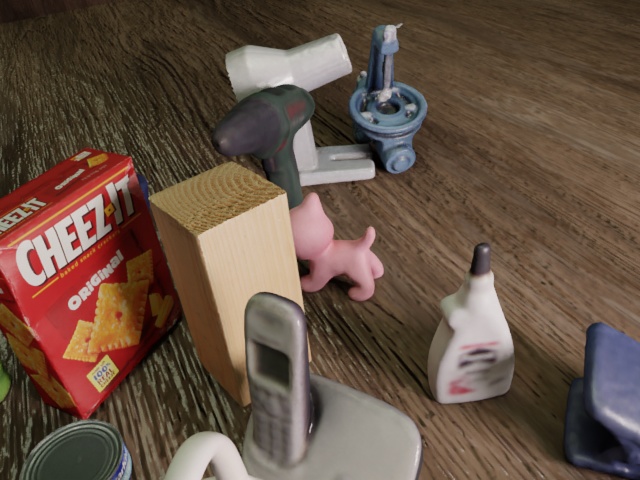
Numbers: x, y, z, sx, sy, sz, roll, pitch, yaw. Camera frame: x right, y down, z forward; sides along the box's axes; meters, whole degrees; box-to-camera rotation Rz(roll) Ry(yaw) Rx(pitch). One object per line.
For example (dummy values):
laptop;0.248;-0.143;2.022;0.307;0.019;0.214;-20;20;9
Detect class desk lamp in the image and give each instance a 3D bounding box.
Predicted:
desk lamp;-0.025;-0.197;0.867;0.203;0.214;0.118;-5;36;2

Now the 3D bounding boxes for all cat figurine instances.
cat figurine;0.006;0.002;0.667;0.127;0.118;0.067;6;37;17

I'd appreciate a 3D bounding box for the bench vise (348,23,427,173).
bench vise;0.084;-0.237;0.899;0.122;0.220;0.206;-23;39;-21

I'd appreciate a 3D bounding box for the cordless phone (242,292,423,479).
cordless phone;0.003;0.130;0.432;0.147;0.185;0.094;13;40;25

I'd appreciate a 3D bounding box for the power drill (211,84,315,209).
power drill;-0.059;-0.094;0.733;0.075;0.209;0.230;5;37;16

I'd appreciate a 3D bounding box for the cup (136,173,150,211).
cup;-0.283;-0.032;0.781;0.117;0.095;0.091;-2;36;6

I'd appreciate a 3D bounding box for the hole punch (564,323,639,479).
hole punch;0.261;0.132;0.470;0.100;0.091;0.109;9;38;21

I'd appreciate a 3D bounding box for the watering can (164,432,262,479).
watering can;-0.050;0.193;0.346;0.173;0.194;0.100;-12;36;-7

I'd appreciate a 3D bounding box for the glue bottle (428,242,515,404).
glue bottle;0.135;0.073;0.501;0.078;0.173;0.037;-10;36;-5
